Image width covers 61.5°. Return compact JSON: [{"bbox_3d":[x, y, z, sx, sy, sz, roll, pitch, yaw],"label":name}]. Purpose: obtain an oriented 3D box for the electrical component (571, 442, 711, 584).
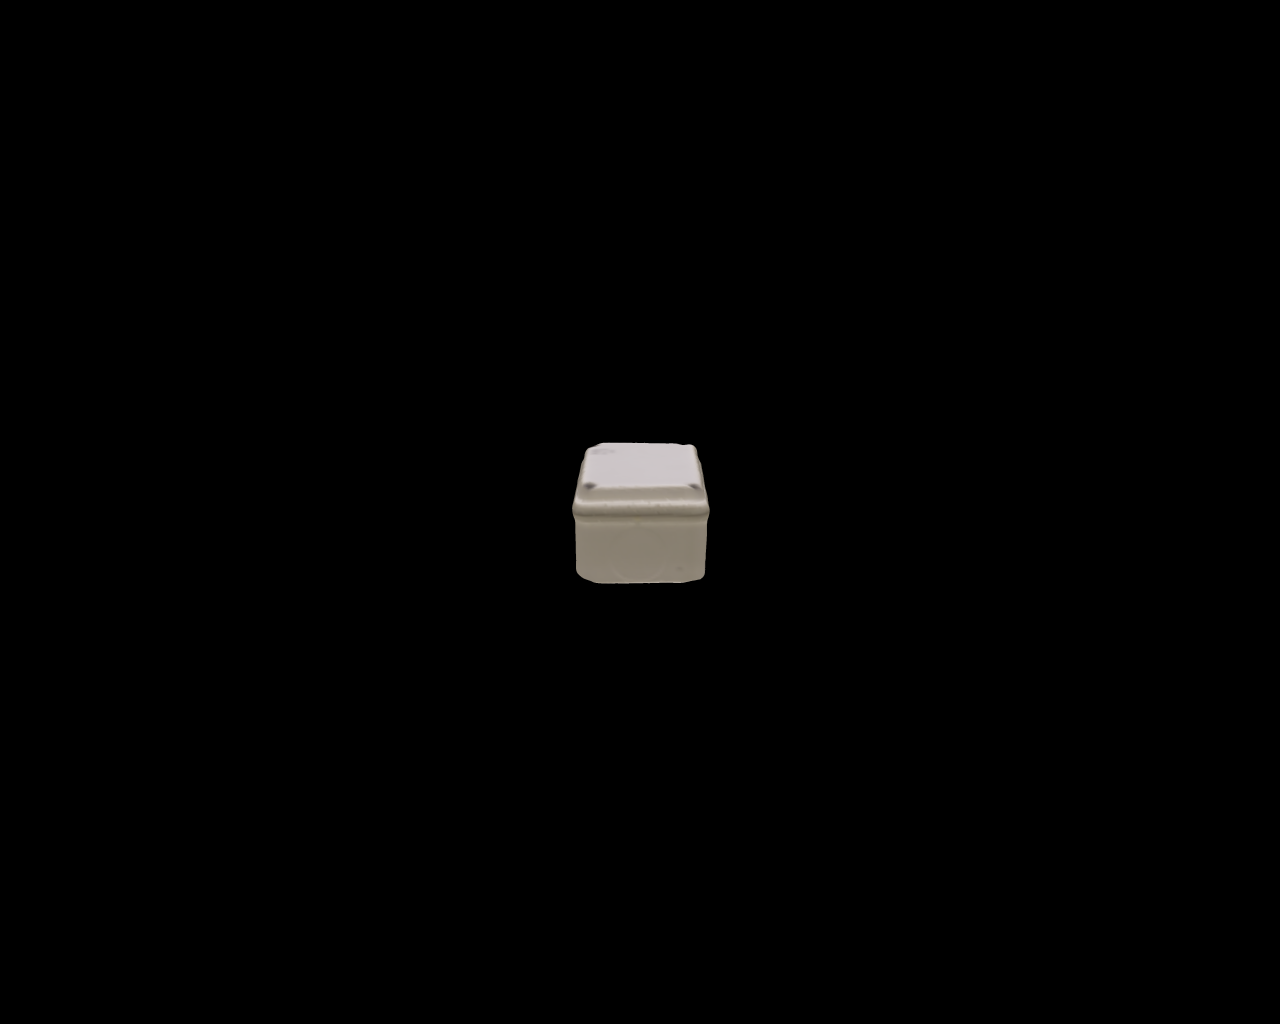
[{"bbox_3d":[0.001,-0.003,0.650,0.078,0.057,0.113,0,17,0],"label":"electrical component"}]
